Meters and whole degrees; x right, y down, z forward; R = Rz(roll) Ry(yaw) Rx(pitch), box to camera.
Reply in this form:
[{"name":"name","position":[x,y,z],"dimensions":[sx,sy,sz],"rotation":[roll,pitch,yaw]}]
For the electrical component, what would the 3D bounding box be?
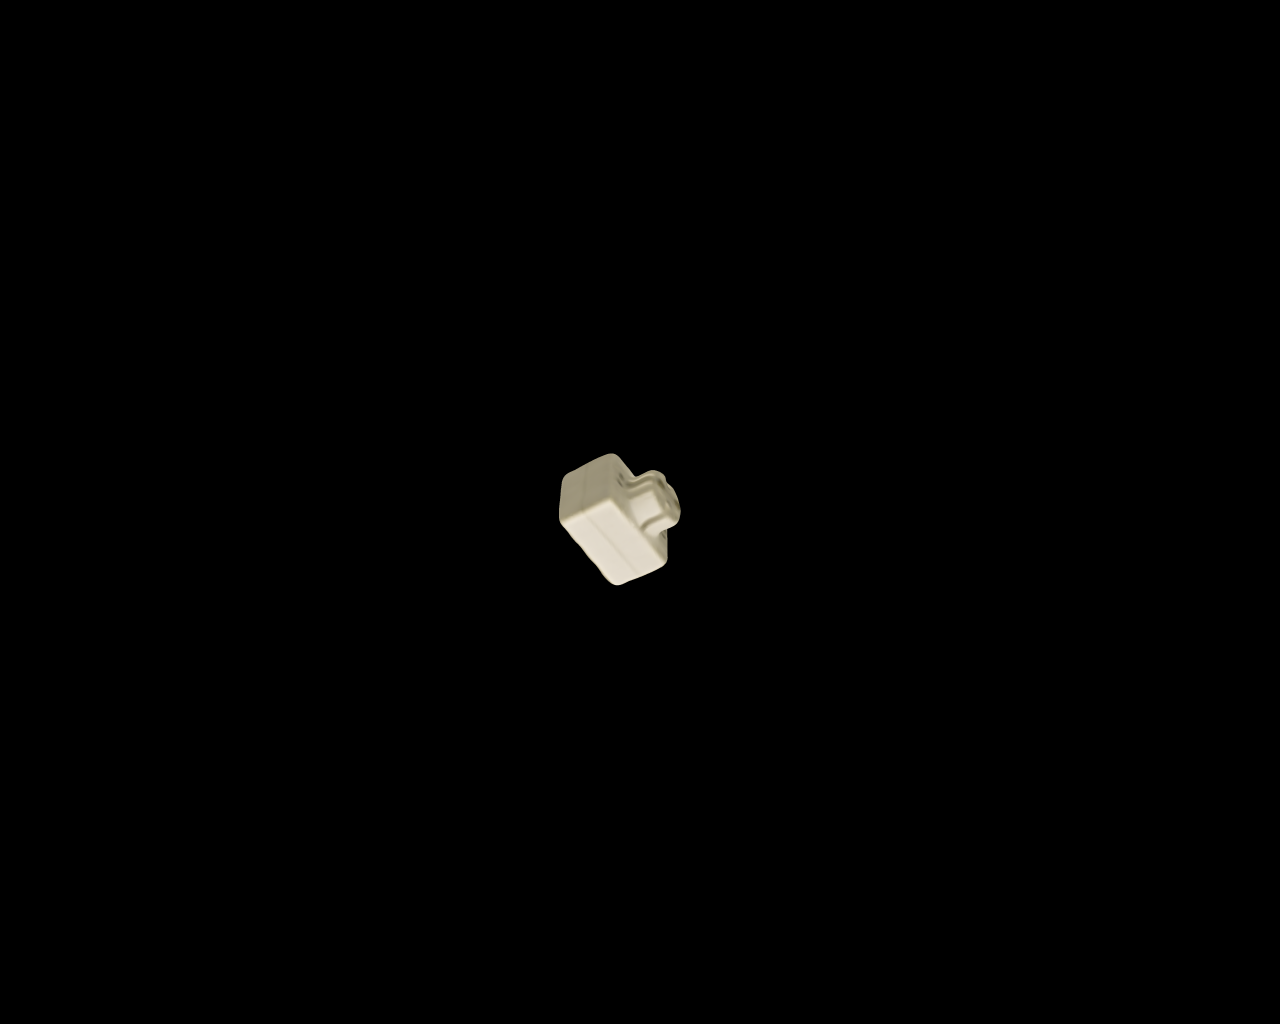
[{"name":"electrical component","position":[0.001,-0.003,0.650],"dimensions":[0.076,0.047,0.065],"rotation":[-25,-54,20]}]
